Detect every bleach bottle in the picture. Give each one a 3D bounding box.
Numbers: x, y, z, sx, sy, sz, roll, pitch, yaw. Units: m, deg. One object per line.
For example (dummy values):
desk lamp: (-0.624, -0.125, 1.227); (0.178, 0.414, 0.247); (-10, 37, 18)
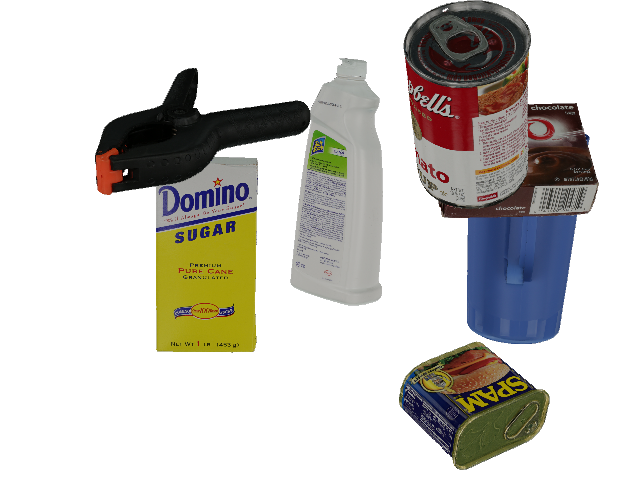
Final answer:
bleach bottle: (0.027, -0.065, 1.133); (0.103, 0.251, 0.067); (16, 16, 36)

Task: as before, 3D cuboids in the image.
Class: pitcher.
pitcher: (0.227, -0.007, 1.213); (0.149, 0.243, 0.145); (-7, 17, -33)

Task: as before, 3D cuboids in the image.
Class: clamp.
clamp: (-0.104, -0.082, 0.766); (0.120, 0.039, 0.171); (21, 34, 38)

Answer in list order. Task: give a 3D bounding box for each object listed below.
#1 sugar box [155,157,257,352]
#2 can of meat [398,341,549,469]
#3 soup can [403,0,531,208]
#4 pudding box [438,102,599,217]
sugar box: (-0.104, 0.013, 0.976); (0.093, 0.176, 0.048); (0, 13, -3)
can of meat: (0.131, 0.139, 0.924); (0.101, 0.057, 0.084); (-16, 37, -29)
soup can: (0.085, -0.076, 0.609); (0.068, 0.068, 0.102); (0, -39, 11)
pudding box: (0.142, -0.061, 0.799); (0.113, 0.090, 0.039); (0, -41, -1)
